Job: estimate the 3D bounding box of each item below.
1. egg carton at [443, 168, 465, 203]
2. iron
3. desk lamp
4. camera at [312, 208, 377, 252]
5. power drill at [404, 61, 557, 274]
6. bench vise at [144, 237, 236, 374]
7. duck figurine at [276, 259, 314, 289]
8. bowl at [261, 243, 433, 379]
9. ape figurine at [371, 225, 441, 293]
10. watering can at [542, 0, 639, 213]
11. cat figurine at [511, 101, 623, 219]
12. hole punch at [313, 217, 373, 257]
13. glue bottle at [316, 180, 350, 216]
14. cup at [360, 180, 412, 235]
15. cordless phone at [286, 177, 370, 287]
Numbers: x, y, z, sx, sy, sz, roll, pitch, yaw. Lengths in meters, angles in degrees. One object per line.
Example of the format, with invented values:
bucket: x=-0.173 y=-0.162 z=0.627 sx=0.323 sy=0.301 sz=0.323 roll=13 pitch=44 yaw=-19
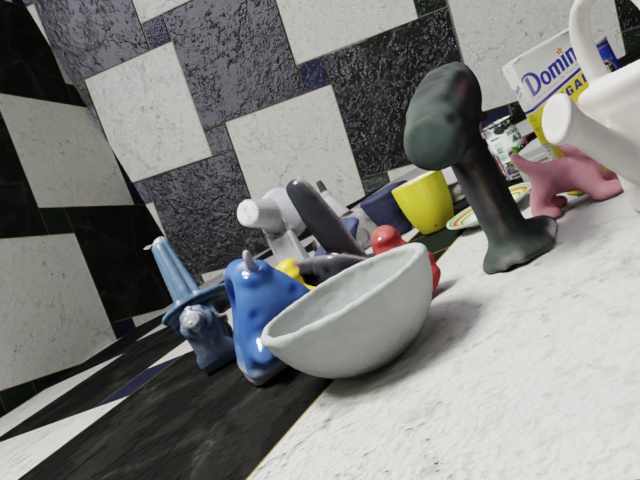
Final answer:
egg carton: x=0.259 y=-0.111 z=1.137 sx=0.150 sy=0.069 sz=0.107 roll=-31 pitch=5 yaw=-7
iron: x=-0.080 y=0.083 z=0.712 sx=0.119 sy=0.141 sz=0.258 roll=-32 pitch=5 yaw=-20
desk lamp: x=-0.087 y=-0.006 z=1.258 sx=0.117 sy=0.213 sz=0.204 roll=-27 pitch=5 yaw=26
camera: x=0.039 y=-0.010 z=1.226 sx=0.143 sy=0.101 sz=0.136 roll=-31 pitch=5 yaw=-16
power drill: x=0.159 y=-0.082 z=0.586 sx=0.075 sy=0.208 sz=0.230 roll=-27 pitch=6 yaw=29
bench vise: x=-0.194 y=0.086 z=0.897 sx=0.122 sy=0.220 sz=0.207 roll=-32 pitch=5 yaw=-25
duck figurine: x=-0.043 y=0.074 z=0.922 sx=0.104 sy=0.086 sz=0.077 roll=-31 pitch=5 yaw=-9
bowl: x=0.036 y=0.073 z=0.512 sx=0.167 sy=0.075 sz=0.167 roll=-30 pitch=5 yaw=3
ape figurine: x=0.082 y=0.028 z=0.609 sx=0.077 sy=0.092 sz=0.076 roll=-29 pitch=5 yaw=8
watering can: x=0.267 y=-0.125 z=0.477 sx=0.173 sy=0.194 sz=0.100 roll=-33 pitch=6 yaw=-34
cat figurine: x=0.272 y=-0.097 z=0.621 sx=0.127 sy=0.118 sz=0.067 roll=-27 pitch=6 yaw=34
hole punch: x=0.031 y=0.020 z=1.005 sx=0.101 sy=0.091 sz=0.108 roll=-32 pitch=5 yaw=-27
glue bottle: x=0.037 y=-0.060 z=1.321 sx=0.078 sy=0.173 sz=0.037 roll=-29 pitch=5 yaw=11
cup: x=0.147 y=-0.059 z=1.118 sx=0.118 sy=0.095 sz=0.091 roll=-33 pitch=6 yaw=-30
cordless phone: x=0.007 y=0.003 z=0.763 sx=0.094 sy=0.185 sz=0.147 roll=-32 pitch=5 yaw=-22
